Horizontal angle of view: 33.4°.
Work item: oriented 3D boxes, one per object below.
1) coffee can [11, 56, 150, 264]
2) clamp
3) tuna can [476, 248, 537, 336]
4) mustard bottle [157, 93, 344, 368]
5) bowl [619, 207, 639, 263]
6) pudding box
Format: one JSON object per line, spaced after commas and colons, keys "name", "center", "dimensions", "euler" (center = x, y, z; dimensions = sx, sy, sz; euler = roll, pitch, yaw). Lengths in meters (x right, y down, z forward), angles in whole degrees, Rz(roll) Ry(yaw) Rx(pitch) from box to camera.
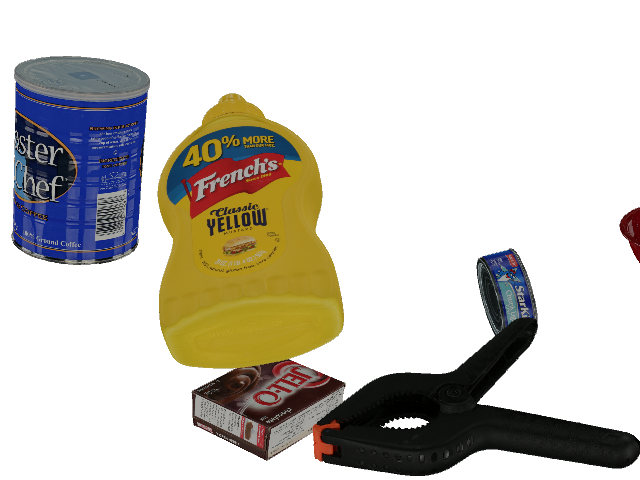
{"name": "coffee can", "center": [-0.191, -0.065, 0.848], "dimensions": [0.103, 0.140, 0.103], "euler": [7, 23, -3]}
{"name": "clamp", "center": [0.095, 0.115, 0.754], "dimensions": [0.210, 0.036, 0.164], "euler": [-7, 29, -6]}
{"name": "tuna can", "center": [0.177, 0.053, 1.018], "dimensions": [0.033, 0.086, 0.086], "euler": [-14, 1, -2]}
{"name": "mustard bottle", "center": [-0.045, -0.019, 0.619], "dimensions": [0.096, 0.191, 0.058], "euler": [-12, -43, 3]}
{"name": "bowl", "center": [0.391, 0.011, 1.101], "dimensions": [0.162, 0.055, 0.162], "euler": [-3, 23, 1]}
{"name": "pudding box", "center": [-0.046, 0.145, 0.954], "dimensions": [0.090, 0.039, 0.113], "euler": [17, 26, 33]}
